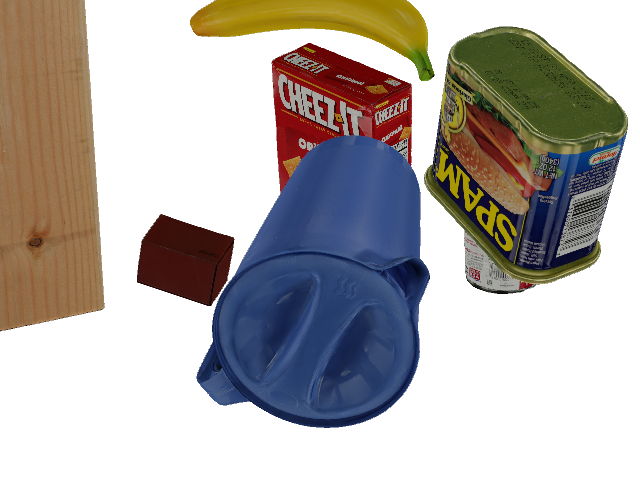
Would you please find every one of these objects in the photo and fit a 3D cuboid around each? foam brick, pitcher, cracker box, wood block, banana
[{"bbox_3d":[-0.129,0.019,1.018,0.078,0.051,0.053,18,34,7],"label":"foam brick"},{"bbox_3d":[0.004,0.019,0.778,0.149,0.145,0.242,9,27,5],"label":"pitcher"},{"bbox_3d":[0.024,-0.100,1.239,0.072,0.214,0.164,-32,44,-34],"label":"cracker box"},{"bbox_3d":[-0.184,-0.061,0.607,0.090,0.206,0.090,-11,27,-27],"label":"wood block"},{"bbox_3d":[0.000,-0.170,0.811,0.198,0.069,0.037,13,-40,18],"label":"banana"}]

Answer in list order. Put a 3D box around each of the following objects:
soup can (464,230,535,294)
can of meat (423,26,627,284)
[{"bbox_3d":[0.162,-0.012,0.938,0.068,0.102,0.068,-2,24,1],"label":"soup can"},{"bbox_3d":[0.099,-0.044,0.524,0.057,0.084,0.102,-18,47,-21],"label":"can of meat"}]
